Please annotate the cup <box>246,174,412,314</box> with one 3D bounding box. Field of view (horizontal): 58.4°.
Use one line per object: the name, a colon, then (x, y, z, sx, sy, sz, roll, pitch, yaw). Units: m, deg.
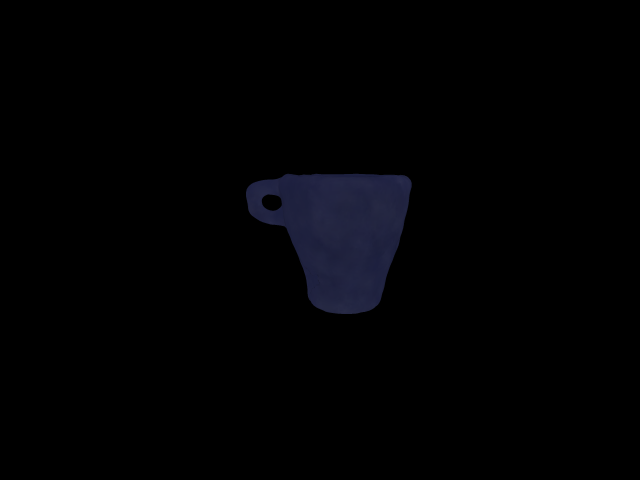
cup: (0.004, 0.001, 0.400, 0.117, 0.095, 0.092, 2, 7, 14)
